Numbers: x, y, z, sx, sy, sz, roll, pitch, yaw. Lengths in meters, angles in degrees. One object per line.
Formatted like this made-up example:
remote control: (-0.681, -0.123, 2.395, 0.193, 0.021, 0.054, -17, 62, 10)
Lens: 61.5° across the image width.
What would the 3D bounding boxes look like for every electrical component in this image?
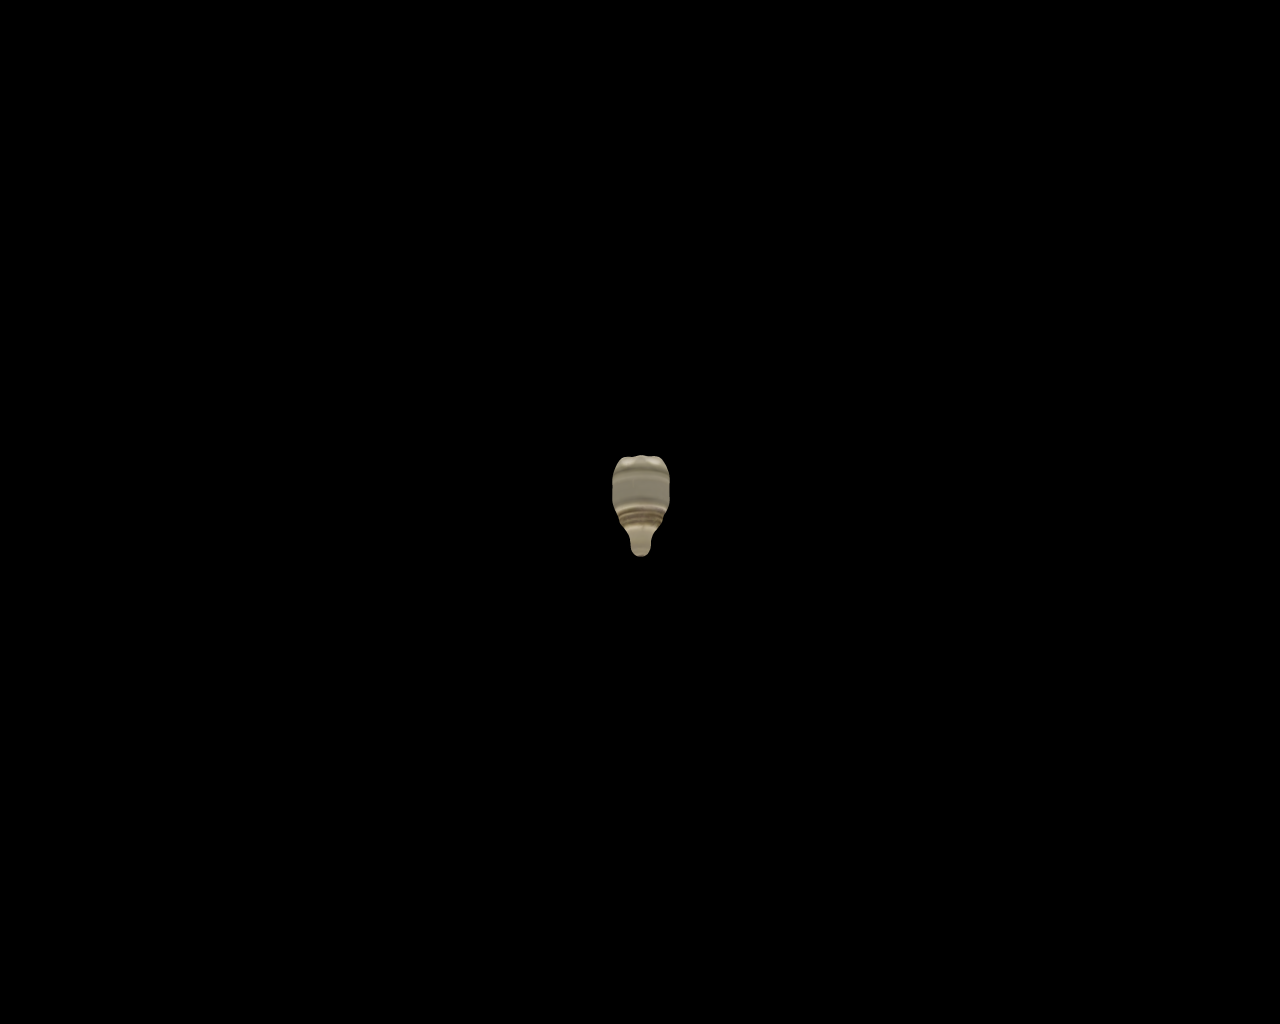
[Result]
electrical component: (0.001, -0.003, 0.650, 0.035, 0.061, 0.035, 0, -15, 0)
